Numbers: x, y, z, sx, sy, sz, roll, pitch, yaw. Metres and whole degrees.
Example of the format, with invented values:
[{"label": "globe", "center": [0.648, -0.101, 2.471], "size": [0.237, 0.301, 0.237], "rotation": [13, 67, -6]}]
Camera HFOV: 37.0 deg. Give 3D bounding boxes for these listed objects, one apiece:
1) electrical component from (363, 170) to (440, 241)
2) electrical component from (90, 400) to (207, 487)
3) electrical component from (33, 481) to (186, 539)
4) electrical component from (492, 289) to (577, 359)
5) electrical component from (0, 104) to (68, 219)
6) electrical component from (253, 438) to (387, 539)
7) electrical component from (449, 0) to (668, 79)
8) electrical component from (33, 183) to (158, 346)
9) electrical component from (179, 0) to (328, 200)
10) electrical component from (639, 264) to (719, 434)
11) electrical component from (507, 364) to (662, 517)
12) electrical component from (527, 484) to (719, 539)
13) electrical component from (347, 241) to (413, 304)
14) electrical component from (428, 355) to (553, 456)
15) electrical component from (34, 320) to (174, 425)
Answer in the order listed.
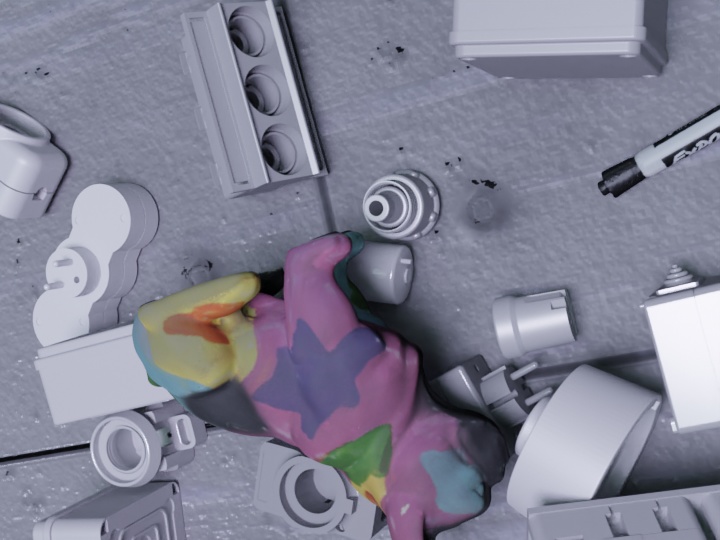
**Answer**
[{"label": "electrical component", "center": [0.022, -0.042, 0.705], "size": [0.048, 0.062, 0.048], "rotation": [2, 96, 22]}, {"label": "electrical component", "center": [-0.163, 0.128, 0.801], "size": [0.078, 0.057, 0.058], "rotation": [-15, 89, 23]}, {"label": "electrical component", "center": [-0.180, 0.204, 0.785], "size": [0.057, 0.113, 0.078], "rotation": [-6, 93, 20]}, {"label": "electrical component", "center": [0.112, 0.033, 0.688], "size": [0.046, 0.040, 0.040], "rotation": [-13, 90, 18]}, {"label": "electrical component", "center": [-0.277, -0.090, 0.828], "size": [0.095, 0.054, 0.059], "rotation": [36, 107, 16]}, {"label": "electrical component", "center": [-0.023, 0.148, 0.746], "size": [0.089, 0.056, 0.050], "rotation": [12, 100, 21]}, {"label": "electrical component", "center": [0.119, -0.146, 0.630], "size": [0.109, 0.109, 0.056], "rotation": [3, 94, 22]}, {"label": "electrical component", "center": [-0.207, 0.001, 0.797], "size": [0.052, 0.074, 0.138], "rotation": [30, 106, 17]}, {"label": "electrical component", "center": [-0.078, -0.114, 0.735], "size": [0.063, 0.079, 0.121], "rotation": [-17, 88, 52]}, {"label": "electrical component", "center": [0.208, 0.041, 0.636], "size": [0.061, 0.062, 0.096], "rotation": [-15, 89, 23]}, {"label": "electrical component", "center": [0.130, 0.109, 0.653], "size": [0.060, 0.108, 0.108], "rotation": [29, 105, 24]}, {"label": "electrical component", "center": [0.190, 0.180, 0.596], "size": [0.186, 0.060, 0.105], "rotation": [-7, 124, -2]}, {"label": "electrical component", "center": [0.000, 0.000, 0.730], "size": [0.078, 0.040, 0.040], "rotation": [7, 98, 22]}, {"label": "electrical component", "center": [0.088, 0.086, 0.698], "size": [0.077, 0.047, 0.065], "rotation": [-32, 83, 22]}, {"label": "electrical component", "center": [-0.152, 0.063, 0.762], "size": [0.109, 0.109, 0.056], "rotation": [-15, 92, 23]}]
